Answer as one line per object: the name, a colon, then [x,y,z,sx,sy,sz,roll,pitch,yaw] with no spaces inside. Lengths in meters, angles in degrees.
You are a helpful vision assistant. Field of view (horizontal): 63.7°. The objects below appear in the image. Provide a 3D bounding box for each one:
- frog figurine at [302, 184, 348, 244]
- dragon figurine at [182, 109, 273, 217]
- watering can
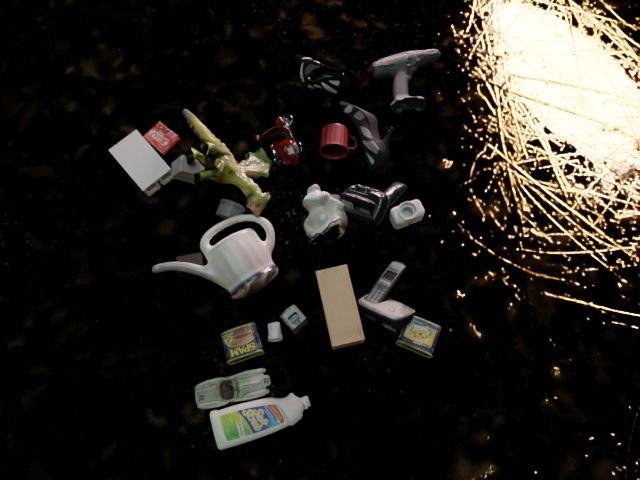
frog figurine: [0.005,-0.075,1.492,0.122,0.163,0.135,10,-45,-42]
dragon figurine: [-0.260,-0.244,1.549,0.243,0.418,0.120,2,-36,-36]
watering can: [-0.264,0.068,1.433,0.351,0.226,0.102,-31,-11,-20]
